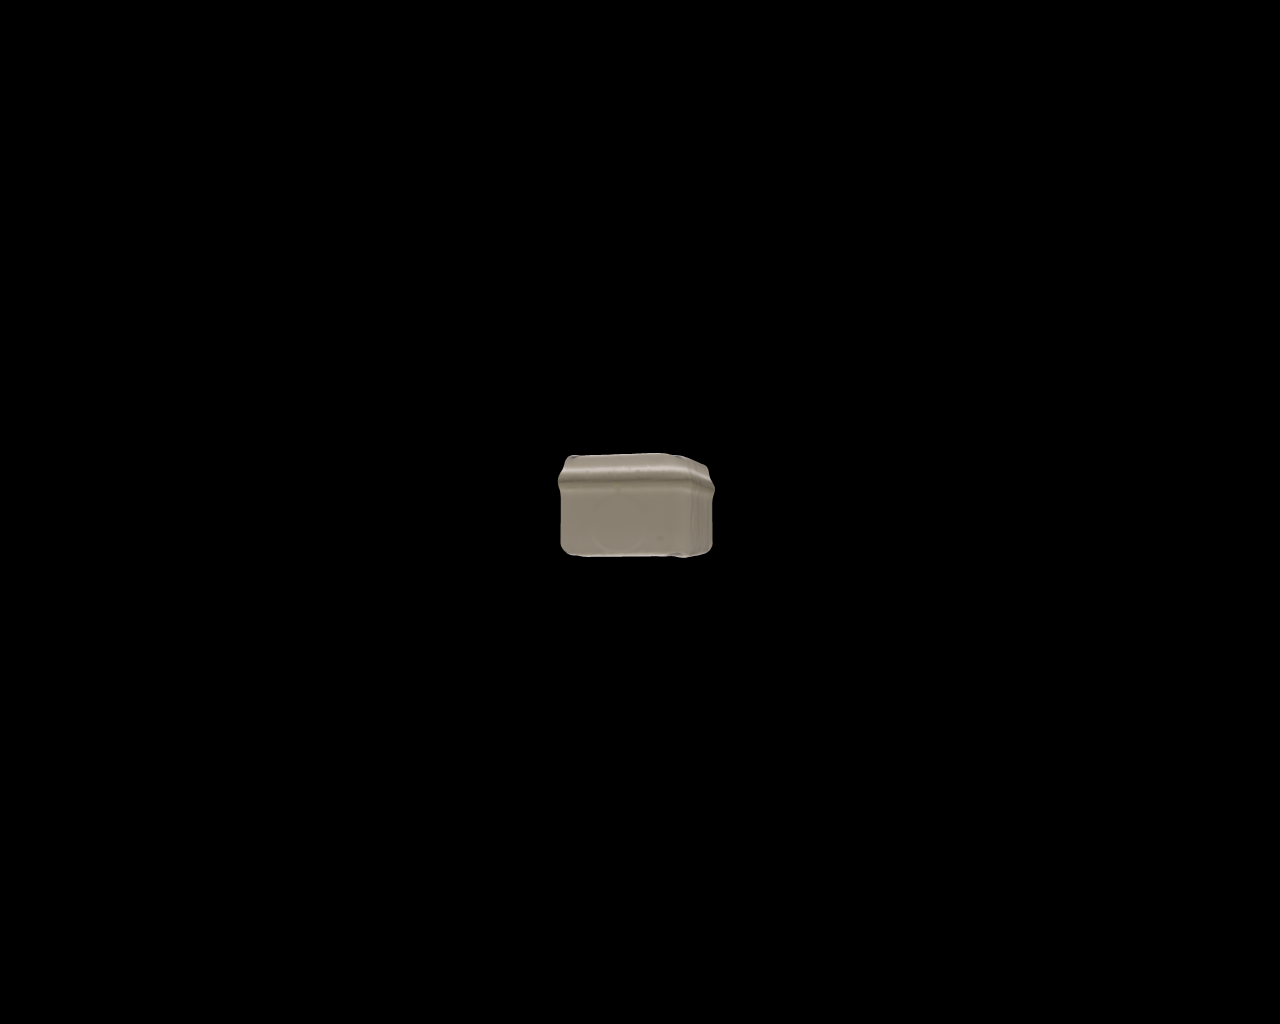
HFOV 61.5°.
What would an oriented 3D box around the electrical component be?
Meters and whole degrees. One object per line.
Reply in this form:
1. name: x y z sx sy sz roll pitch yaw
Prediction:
1. electrical component: 0.001 -0.003 0.650 0.078 0.057 0.113 0 -2 11
